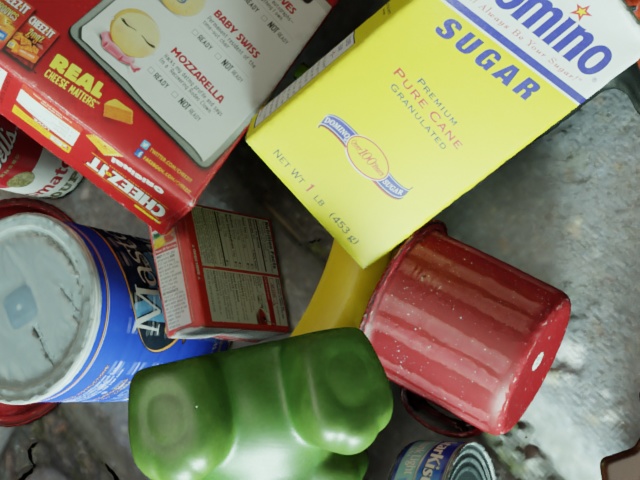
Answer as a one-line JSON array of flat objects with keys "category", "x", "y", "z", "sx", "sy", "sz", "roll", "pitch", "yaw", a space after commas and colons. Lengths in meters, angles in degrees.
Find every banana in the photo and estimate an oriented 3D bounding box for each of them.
[{"category": "banana", "x": 0.013, "y": -0.002, "z": 0.617, "sx": 0.070, "sy": 0.037, "sz": 0.198, "roll": 5, "pitch": 89, "yaw": 23}]

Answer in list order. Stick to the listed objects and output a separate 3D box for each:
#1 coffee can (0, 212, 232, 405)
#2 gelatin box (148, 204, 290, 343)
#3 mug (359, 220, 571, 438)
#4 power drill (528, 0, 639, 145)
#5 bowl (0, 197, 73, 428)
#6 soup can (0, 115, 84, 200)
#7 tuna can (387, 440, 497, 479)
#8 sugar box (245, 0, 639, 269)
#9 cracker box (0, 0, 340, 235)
[{"category": "coffee can", "x": -0.129, "y": 0.045, "z": 0.627, "sx": 0.103, "sy": 0.140, "sz": 0.103, "roll": -4, "pitch": 81, "yaw": 27}, {"category": "gelatin box", "x": -0.058, "y": 0.021, "z": 0.623, "sx": 0.030, "sy": 0.089, "sz": 0.073, "roll": -20, "pitch": 74, "yaw": 29}, {"category": "mug", "x": 0.074, "y": 0.057, "z": 0.558, "sx": 0.082, "sy": 0.093, "sz": 0.117, "roll": 27, "pitch": 126, "yaw": 23}, {"category": "power drill", "x": 0.113, "y": -0.118, "z": 0.573, "sx": 0.188, "sy": 0.057, "sz": 0.184, "roll": -25, "pitch": 70, "yaw": 23}, {"category": "bowl", "x": -0.229, "y": 0.046, "z": 0.727, "sx": 0.162, "sy": 0.055, "sz": 0.162, "roll": -5, "pitch": 80, "yaw": 27}, {"category": "soup can", "x": -0.208, "y": -0.067, "z": 0.705, "sx": 0.069, "sy": 0.102, "sz": 0.068, "roll": -4, "pitch": 81, "yaw": 26}, {"category": "tuna can", "x": 0.063, "y": 0.145, "z": 0.545, "sx": 0.034, "sy": 0.086, "sz": 0.086, "roll": -3, "pitch": 81, "yaw": 29}, {"category": "sugar box", "x": 0.060, "y": -0.075, "z": 0.514, "sx": 0.176, "sy": 0.048, "sz": 0.093, "roll": -38, "pitch": 106, "yaw": 18}, {"category": "cracker box", "x": -0.086, "y": -0.136, "z": 0.581, "sx": 0.164, "sy": 0.072, "sz": 0.213, "roll": 37, "pitch": 65, "yaw": -10}]
